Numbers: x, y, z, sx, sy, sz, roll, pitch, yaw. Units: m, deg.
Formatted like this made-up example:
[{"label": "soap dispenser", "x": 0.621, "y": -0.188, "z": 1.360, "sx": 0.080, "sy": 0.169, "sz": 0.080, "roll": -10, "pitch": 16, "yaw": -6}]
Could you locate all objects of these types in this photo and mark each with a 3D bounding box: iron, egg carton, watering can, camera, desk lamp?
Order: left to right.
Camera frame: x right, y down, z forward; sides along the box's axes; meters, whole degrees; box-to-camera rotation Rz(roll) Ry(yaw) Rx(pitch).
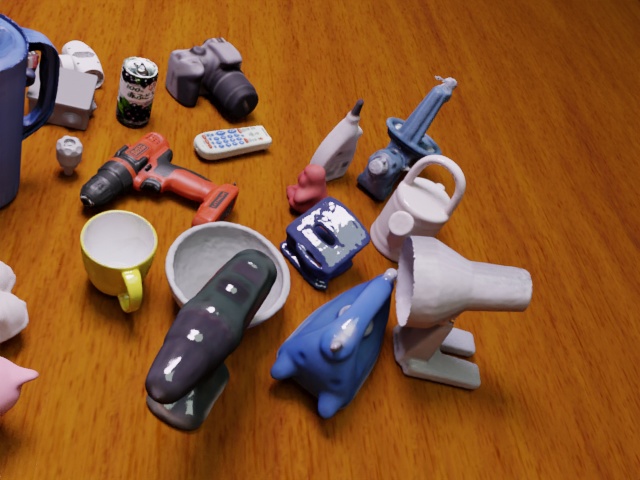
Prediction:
[{"label": "egg carton", "x": -0.405, "y": 0.079, "z": 0.621, "sx": 0.151, "sy": 0.069, "sz": 0.107, "roll": -16, "pitch": 60, "yaw": -36}, {"label": "camera", "x": -0.182, "y": -0.290, "z": 1.034, "sx": 0.143, "sy": 0.100, "sz": 0.136, "roll": -23, "pitch": 65, "yaw": -39}, {"label": "iron", "x": 0.050, "y": 0.106, "z": 0.774, "sx": 0.118, "sy": 0.141, "sz": 0.259, "roll": 37, "pitch": 45, "yaw": 7}, {"label": "watering can", "x": 0.164, "y": -0.051, "z": 0.933, "sx": 0.101, "sy": 0.194, "sz": 0.173, "roll": 24, "pitch": 45, "yaw": -5}, {"label": "desk lamp", "x": 0.177, "y": 0.098, "z": 0.795, "sx": 0.203, "sy": 0.213, "sz": 0.118, "roll": 15, "pitch": 46, "yaw": -14}]

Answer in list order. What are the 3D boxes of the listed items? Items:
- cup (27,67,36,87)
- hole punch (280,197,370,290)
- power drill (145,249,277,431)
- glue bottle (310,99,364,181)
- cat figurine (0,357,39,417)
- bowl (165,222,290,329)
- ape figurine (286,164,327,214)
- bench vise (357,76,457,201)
[{"label": "cup", "x": -0.477, "y": -0.222, "z": 0.830, "sx": 0.118, "sy": 0.095, "sz": 0.091, "roll": 3, "pitch": 50, "yaw": -24}, {"label": "hole punch", "x": 0.008, "y": 0.003, "z": 0.880, "sx": 0.108, "sy": 0.091, "sz": 0.101, "roll": 46, "pitch": 47, "yaw": 16}, {"label": "power drill", "x": -0.126, "y": 0.121, "z": 0.625, "sx": 0.075, "sy": 0.208, "sz": 0.230, "roll": 29, "pitch": 45, "yaw": 0}, {"label": "glue bottle", "x": 0.039, "y": -0.174, "z": 0.992, "sx": 0.078, "sy": 0.173, "sz": 0.037, "roll": -18, "pitch": 61, "yaw": -37}, {"label": "cat figurine", "x": -0.348, "y": 0.144, "z": 0.557, "sx": 0.128, "sy": 0.117, "sz": 0.067, "roll": 19, "pitch": 46, "yaw": -10}, {"label": "bowl", "x": -0.129, "y": 0.060, "z": 0.772, "sx": 0.168, "sy": 0.074, "sz": 0.167, "roll": 14, "pitch": 47, "yaw": -15}, {"label": "ape figurine", "x": -0.017, "y": -0.089, "z": 0.947, "sx": 0.076, "sy": 0.092, "sz": 0.078, "roll": 36, "pitch": 45, "yaw": 7}, {"label": "bench vise", "x": 0.170, "y": -0.177, "z": 1.028, "sx": 0.121, "sy": 0.219, "sz": 0.207, "roll": 27, "pitch": 45, "yaw": -2}]
